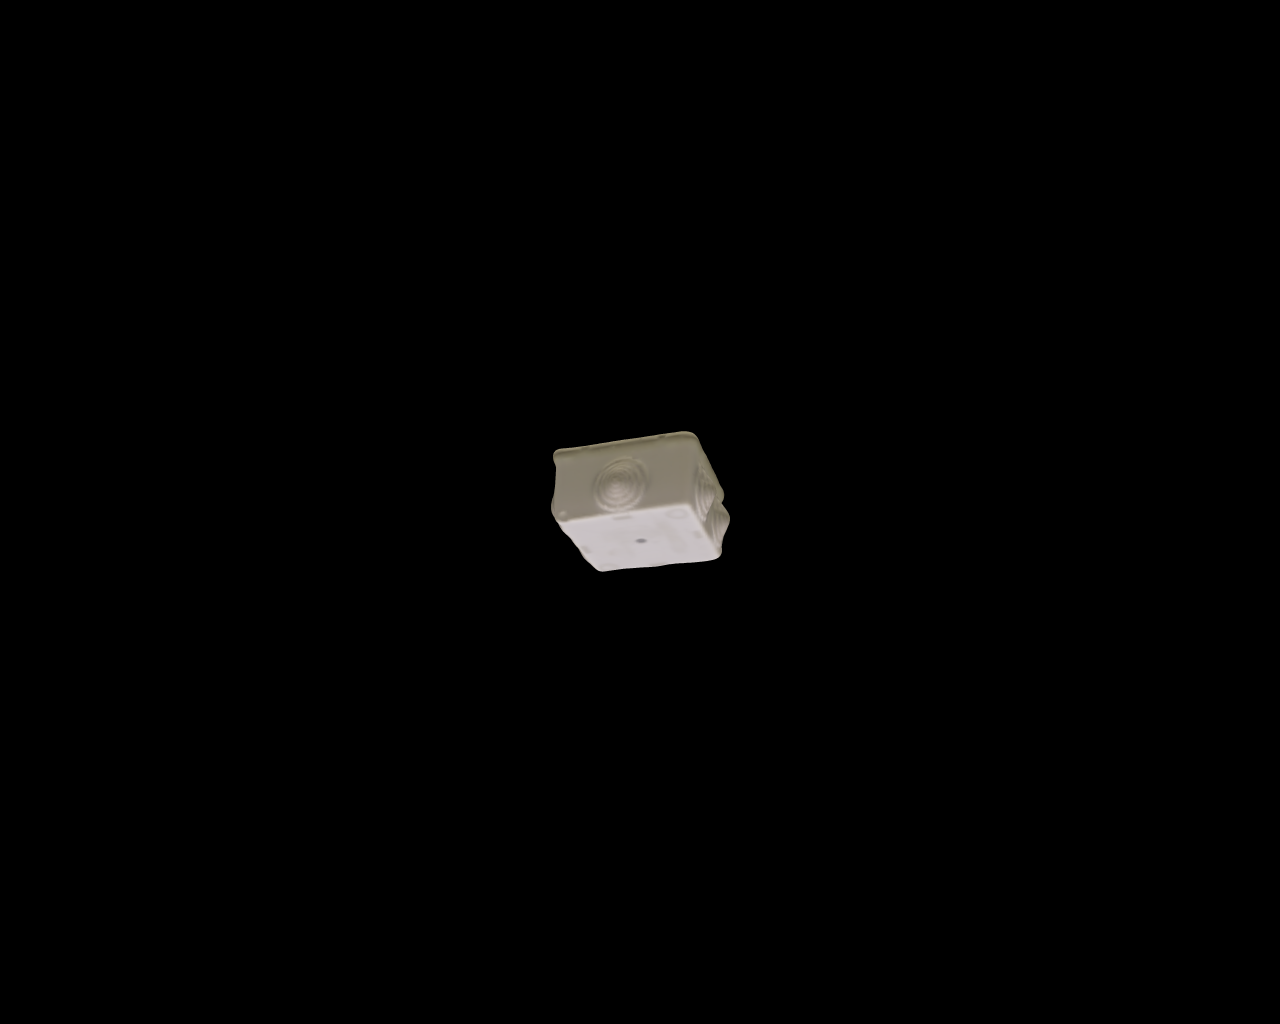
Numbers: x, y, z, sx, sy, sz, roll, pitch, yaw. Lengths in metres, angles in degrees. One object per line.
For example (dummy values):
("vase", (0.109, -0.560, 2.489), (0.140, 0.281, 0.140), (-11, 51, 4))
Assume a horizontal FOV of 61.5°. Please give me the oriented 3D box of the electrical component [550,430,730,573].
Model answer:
("electrical component", (0.001, -0.003, 0.650), (0.100, 0.048, 0.099), (-7, -27, 14))
